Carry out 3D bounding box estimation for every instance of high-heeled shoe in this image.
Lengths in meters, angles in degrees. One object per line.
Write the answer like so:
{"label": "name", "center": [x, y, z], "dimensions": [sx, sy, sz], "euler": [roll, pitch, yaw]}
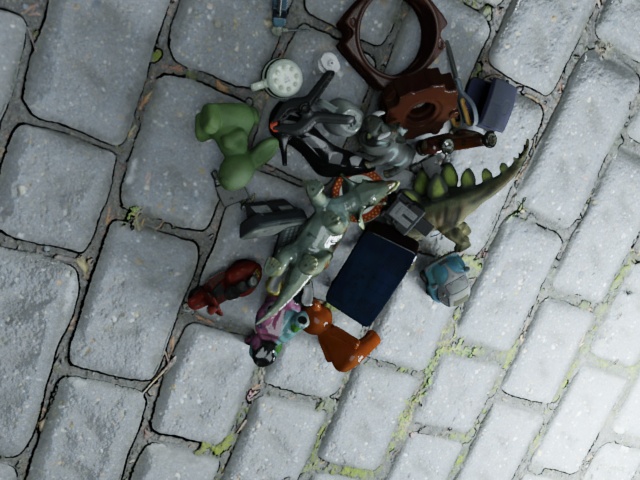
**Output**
{"label": "high-heeled shoe", "center": [0.007, -0.220, 1.180], "dimensions": [0.249, 0.086, 0.145], "euler": [3, 79, -23]}

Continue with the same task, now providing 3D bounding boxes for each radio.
{"label": "radio", "center": [0.116, 0.077, 1.237], "dimensions": [0.131, 0.073, 0.229], "euler": [30, 116, 1]}

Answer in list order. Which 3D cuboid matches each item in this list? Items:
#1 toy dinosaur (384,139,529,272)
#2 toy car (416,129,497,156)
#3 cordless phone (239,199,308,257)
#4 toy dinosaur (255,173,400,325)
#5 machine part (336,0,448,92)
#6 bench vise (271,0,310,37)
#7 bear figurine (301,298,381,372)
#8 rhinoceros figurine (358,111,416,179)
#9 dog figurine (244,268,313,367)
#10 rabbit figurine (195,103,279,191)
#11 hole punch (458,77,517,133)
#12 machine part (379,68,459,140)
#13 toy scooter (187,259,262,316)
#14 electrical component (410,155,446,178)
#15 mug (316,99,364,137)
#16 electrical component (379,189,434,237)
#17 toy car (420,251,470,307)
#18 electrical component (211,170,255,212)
{"label": "toy dinosaur", "center": [0.282, -0.067, 1.246], "dimensions": [0.471, 0.105, 0.198], "euler": [-27, 108, 7]}
{"label": "toy car", "center": [0.310, -0.222, 1.213], "dimensions": [0.202, 0.089, 0.053], "euler": [-14, 100, -29]}
{"label": "cordless phone", "center": [-0.114, 0.009, 1.196], "dimensions": [0.146, 0.089, 0.184], "euler": [-10, 126, -39]}
{"label": "toy dinosaur", "center": [-0.002, 0.004, 1.152], "dimensions": [0.131, 0.192, 0.404], "euler": [40, 100, 23]}
{"label": "machine part", "center": [0.152, -0.433, 1.138], "dimensions": [0.201, 0.087, 0.201], "euler": [43, 91, -20]}
{"label": "bench vise", "center": [-0.072, -0.520, 1.031], "dimensions": [0.129, 0.224, 0.240], "euler": [0, 136, -9]}
{"label": "bear figurine", "center": [0.030, 0.217, 1.297], "dimensions": [0.196, 0.132, 0.120], "euler": [51, 127, 7]}
{"label": "rhinoceros figurine", "center": [0.144, -0.203, 1.153], "dimensions": [0.112, 0.073, 0.190], "euler": [-20, 152, 27]}
{"label": "dog figurine", "center": [-0.103, 0.184, 1.240], "dimensions": [0.108, 0.191, 0.219], "euler": [19, 139, -13]}
{"label": "rabbit figurine", "center": [-0.175, -0.187, 1.113], "dimensions": [0.159, 0.121, 0.170], "euler": [-8, 90, -32]}
{"label": "hole punch", "center": [0.399, -0.309, 1.235], "dimensions": [0.116, 0.092, 0.142], "euler": [11, 100, -20]}
{"label": "machine part", "center": [0.214, -0.288, 1.158], "dimensions": [0.179, 0.056, 0.179], "euler": [-10, 152, -6]}
{"label": "toy scooter", "center": [-0.206, 0.112, 1.183], "dimensions": [0.184, 0.135, 0.075], "euler": [-28, 109, -6]}
{"label": "electrical component", "center": [0.263, -0.171, 1.274], "dimensions": [0.094, 0.021, 0.063], "euler": [-27, 110, -3]}
{"label": "mug", "center": [0.046, -0.268, 1.148], "dimensions": [0.109, 0.107, 0.081], "euler": [36, 93, -22]}
{"label": "electrical component", "center": [0.198, -0.049, 1.192], "dimensions": [0.119, 0.048, 0.075], "euler": [42, 110, -3]}
{"label": "toy car", "center": [0.314, 0.111, 1.306], "dimensions": [0.109, 0.103, 0.161], "euler": [-26, 139, -7]}
{"label": "electrical component", "center": [-0.186, -0.110, 1.170], "dimensions": [0.078, 0.045, 0.102], "euler": [-18, 110, -10]}
